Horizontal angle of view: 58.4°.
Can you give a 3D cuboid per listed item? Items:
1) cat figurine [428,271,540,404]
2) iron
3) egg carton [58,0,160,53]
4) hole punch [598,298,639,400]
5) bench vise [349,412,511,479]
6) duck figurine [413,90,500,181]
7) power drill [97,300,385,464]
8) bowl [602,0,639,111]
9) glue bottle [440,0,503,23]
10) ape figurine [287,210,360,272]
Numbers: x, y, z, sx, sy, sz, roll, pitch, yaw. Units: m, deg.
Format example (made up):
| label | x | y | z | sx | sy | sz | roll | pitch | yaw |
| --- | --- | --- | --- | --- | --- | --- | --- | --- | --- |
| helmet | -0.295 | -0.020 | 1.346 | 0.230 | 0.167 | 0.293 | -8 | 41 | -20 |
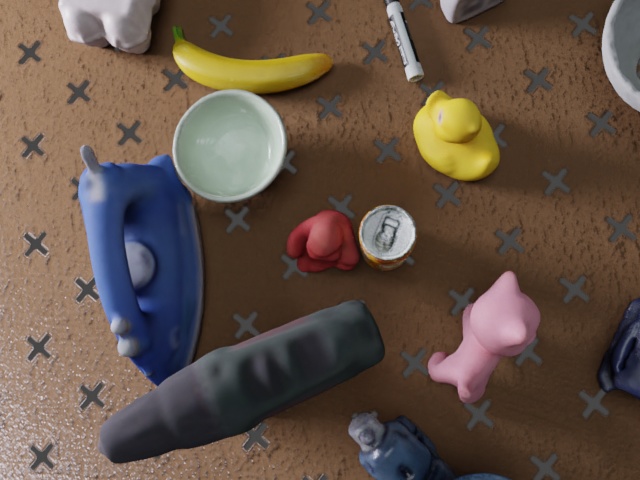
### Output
| label | x | y | z | sx | sy | sz | roll | pitch | yaw |
| --- | --- | --- | --- | --- | --- | --- | --- | --- | --- |
| cat figurine | 0.163 | 0.097 | 0.548 | 0.067 | 0.118 | 0.128 | 32 | 85 | 8 |
| iron | -0.187 | 0.034 | 0.572 | 0.118 | 0.141 | 0.258 | -13 | 81 | 3 |
| egg carton | -0.233 | -0.292 | 0.659 | 0.107 | 0.069 | 0.150 | 10 | 83 | 6 |
| hole punch | 0.338 | 0.115 | 0.546 | 0.101 | 0.091 | 0.109 | 26 | 85 | 8 |
| bench vise | 0.102 | 0.243 | 0.480 | 0.207 | 0.220 | 0.121 | 25 | 84 | 8 |
| duck figurine | 0.146 | -0.113 | 0.596 | 0.077 | 0.086 | 0.104 | -42 | 81 | -2 |
| power drill | -0.053 | 0.125 | 0.515 | 0.229 | 0.208 | 0.075 | -25 | 80 | 1 |
| bowl | 0.369 | -0.193 | 0.597 | 0.167 | 0.075 | 0.167 | -1 | 82 | 4 |
| glue bottle | 0.168 | -0.287 | 0.576 | 0.078 | 0.173 | 0.037 | -24 | 80 | 1 |
| ape figurine | 0.005 | 0.002 | 0.587 | 0.077 | 0.092 | 0.076 | 31 | 85 | 8 |
